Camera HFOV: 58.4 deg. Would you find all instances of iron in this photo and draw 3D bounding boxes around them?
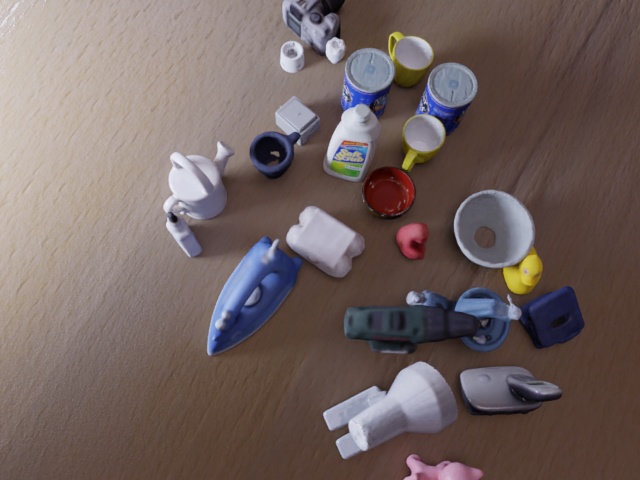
[{"bbox_3d":[-0.142,0.108,1.098,0.118,0.141,0.258,33,75,7],"label":"iron"}]

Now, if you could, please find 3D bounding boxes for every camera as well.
[{"bbox_3d":[0.003,-0.527,1.309,0.137,0.101,0.143,-43,80,-13],"label":"camera"}]

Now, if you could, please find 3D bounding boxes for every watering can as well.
[{"bbox_3d":[-0.242,-0.124,1.133,0.101,0.194,0.173,20,74,4],"label":"watering can"}]

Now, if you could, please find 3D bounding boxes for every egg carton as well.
[{"bbox_3d":[0.011,0.004,1.172,0.150,0.069,0.107,32,75,7],"label":"egg carton"}]

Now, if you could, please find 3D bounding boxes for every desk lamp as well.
[{"bbox_3d":[0.120,0.311,1.013,0.203,0.213,0.118,-25,76,-9],"label":"desk lamp"}]

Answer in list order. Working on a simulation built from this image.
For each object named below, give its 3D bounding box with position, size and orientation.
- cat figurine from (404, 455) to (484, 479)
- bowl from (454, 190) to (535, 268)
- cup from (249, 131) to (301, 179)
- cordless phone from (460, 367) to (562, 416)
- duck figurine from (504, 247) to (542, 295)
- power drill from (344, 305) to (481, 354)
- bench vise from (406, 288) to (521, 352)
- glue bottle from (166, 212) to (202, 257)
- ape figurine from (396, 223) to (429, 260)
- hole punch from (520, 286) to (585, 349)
[{"bbox_3d":[0.223,0.432,1.032,0.128,0.118,0.067,7,74,0],"label":"cat figurine"},{"bbox_3d":[0.353,-0.014,1.190,0.167,0.075,0.167,1,74,-2],"label":"bowl"},{"bbox_3d":[-0.090,-0.177,1.207,0.118,0.095,0.091,-38,79,-12],"label":"cup"},{"bbox_3d":[0.347,0.275,1.048,0.147,0.185,0.094,-5,74,-4],"label":"cordless phone"},{"bbox_3d":[0.424,0.054,1.167,0.077,0.086,0.104,13,74,2],"label":"duck figurine"},{"bbox_3d":[0.156,0.163,1.060,0.229,0.208,0.075,2,74,-2],"label":"power drill"},{"bbox_3d":[0.270,0.146,1.064,0.207,0.220,0.121,0,74,-2],"label":"bench vise"},{"bbox_3d":[-0.272,-0.021,1.113,0.037,0.173,0.078,-36,78,-11],"label":"glue bottle"},{"bbox_3d":[0.197,-0.006,1.171,0.076,0.092,0.078,39,76,9],"label":"ape figurine"},{"bbox_3d":[0.466,0.155,1.137,0.109,0.091,0.101,-26,76,-9],"label":"hole punch"}]
